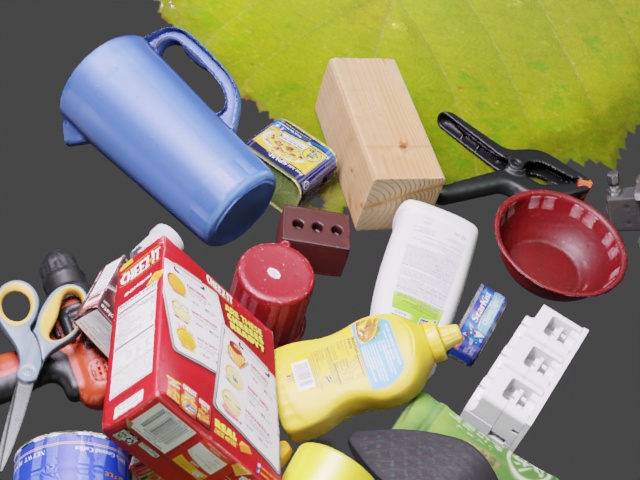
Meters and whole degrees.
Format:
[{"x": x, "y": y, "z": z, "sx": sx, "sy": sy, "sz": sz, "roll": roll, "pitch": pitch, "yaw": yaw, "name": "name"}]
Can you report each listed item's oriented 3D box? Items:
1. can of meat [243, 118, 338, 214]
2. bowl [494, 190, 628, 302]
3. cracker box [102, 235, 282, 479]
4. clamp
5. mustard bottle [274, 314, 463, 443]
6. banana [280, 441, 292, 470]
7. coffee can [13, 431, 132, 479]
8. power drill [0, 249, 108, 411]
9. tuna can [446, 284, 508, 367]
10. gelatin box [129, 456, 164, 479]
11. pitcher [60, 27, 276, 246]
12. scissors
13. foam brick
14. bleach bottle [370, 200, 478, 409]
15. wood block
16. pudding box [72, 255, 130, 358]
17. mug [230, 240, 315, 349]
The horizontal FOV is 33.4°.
[{"x": -0.041, "y": -0.089, "z": 1.255, "sx": 0.102, "sy": 0.057, "sz": 0.083, "roll": 35, "pitch": 48, "yaw": 15, "name": "can of meat"}, {"x": 0.273, "y": 0.017, "z": 1.250, "sx": 0.162, "sy": 0.055, "sz": 0.162, "roll": 8, "pitch": 48, "yaw": -9, "name": "bowl"}, {"x": -0.112, "y": 0.123, "z": 0.952, "sx": 0.164, "sy": 0.072, "sz": 0.213, "roll": 46, "pitch": 20, "yaw": -31, "name": "cracker box"}, {"x": 0.237, "y": -0.093, "z": 1.350, "sx": 0.210, "sy": 0.036, "sz": 0.164, "roll": 8, "pitch": 47, "yaw": -7, "name": "clamp"}, {"x": 0.047, "y": 0.123, "z": 1.040, "sx": 0.191, "sy": 0.058, "sz": 0.096, "roll": -21, "pitch": 50, "yaw": 3, "name": "mustard bottle"}, {"x": -0.088, "y": 0.253, "z": 0.947, "sx": 0.070, "sy": 0.037, "sz": 0.197, "roll": 7, "pitch": 40, "yaw": 20, "name": "banana"}, {"x": -0.207, "y": 0.245, "z": 0.884, "sx": 0.102, "sy": 0.103, "sz": 0.140, "roll": 4, "pitch": 49, "yaw": -13, "name": "coffee can"}, {"x": -0.295, "y": 0.096, "z": 1.020, "sx": 0.187, "sy": 0.057, "sz": 0.184, "roll": -13, "pitch": 54, "yaw": -25, "name": "power drill"}, {"x": 0.166, "y": 0.091, "z": 1.135, "sx": 0.034, "sy": 0.086, "sz": 0.086, "roll": 29, "pitch": 48, "yaw": 8, "name": "tuna can"}, {"x": -0.134, "y": 0.195, "z": 0.954, "sx": 0.030, "sy": 0.073, "sz": 0.089, "roll": -25, "pitch": 26, "yaw": 13, "name": "gelatin box"}, {"x": -0.158, "y": -0.115, "z": 1.191, "sx": 0.243, "sy": 0.149, "sz": 0.144, "roll": 43, "pitch": 43, "yaw": 17, "name": "pitcher"}, {"x": -0.279, "y": 0.109, "z": 0.967, "sx": 0.096, "sy": 0.016, "sz": 0.201, "roll": 24, "pitch": 48, "yaw": 2, "name": "scissors"}, {"x": -0.008, "y": 0.001, "z": 1.188, "sx": 0.078, "sy": 0.051, "sz": 0.053, "roll": 8, "pitch": 48, "yaw": -9, "name": "foam brick"}, {"x": 0.094, "y": 0.071, "z": 1.150, "sx": 0.102, "sy": 0.068, "sz": 0.250, "roll": 21, "pitch": 50, "yaw": 6, "name": "bleach bottle"}, {"x": 0.068, "y": -0.119, "z": 1.289, "sx": 0.090, "sy": 0.090, "sz": 0.206, "roll": -2, "pitch": 50, "yaw": -19, "name": "wood block"}, {"x": -0.177, "y": 0.084, "z": 1.027, "sx": 0.113, "sy": 0.039, "sz": 0.090, "roll": 49, "pitch": 25, "yaw": -20, "name": "pudding box"}, {"x": -0.049, "y": 0.049, "z": 1.114, "sx": 0.093, "sy": 0.082, "sz": 0.117, "roll": 19, "pitch": 48, "yaw": 1, "name": "mug"}]
